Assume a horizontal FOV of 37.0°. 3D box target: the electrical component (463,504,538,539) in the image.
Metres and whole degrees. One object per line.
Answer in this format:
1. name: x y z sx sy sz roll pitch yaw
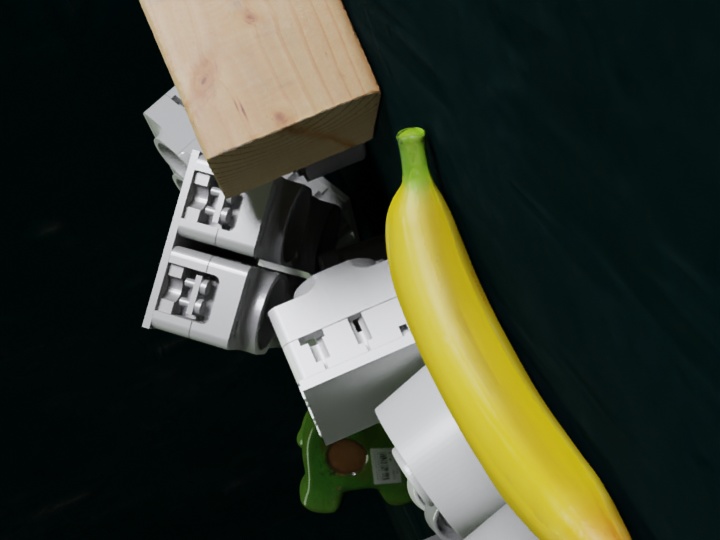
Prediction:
1. electrical component: 0.090 0.170 0.552 0.099 0.064 0.099 52 160 27

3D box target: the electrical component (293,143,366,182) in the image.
1. electrical component: -0.046 -0.083 0.679 0.138 0.074 0.052 -136 25 -77

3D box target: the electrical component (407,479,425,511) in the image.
1. electrical component: 0.056 0.144 0.762 0.055 0.048 0.066 -100 -11 -78

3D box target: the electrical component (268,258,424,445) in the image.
1. electrical component: 0.000 0.051 0.684 0.150 0.089 0.061 81 165 -69

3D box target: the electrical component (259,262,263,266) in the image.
1. electrical component: -0.050 -0.011 0.966 0.061 0.096 0.061 -118 37 -46

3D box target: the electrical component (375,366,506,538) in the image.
1. electrical component: 0.055 0.102 0.623 0.099 0.064 0.099 55 180 0

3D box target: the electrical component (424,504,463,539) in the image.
1. electrical component: 0.062 0.143 0.693 0.055 0.048 0.066 -106 -3 -62

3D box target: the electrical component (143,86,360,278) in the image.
1. electrical component: -0.089 -0.064 0.878 0.186 0.060 0.105 39 164 23

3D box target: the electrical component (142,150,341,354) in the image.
1. electrical component: -0.066 -0.005 0.699 0.186 0.060 0.105 18 -93 -80

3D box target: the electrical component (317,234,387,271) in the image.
1. electrical component: 0.000 0.000 0.711 0.040 0.046 0.040 158 90 -85
